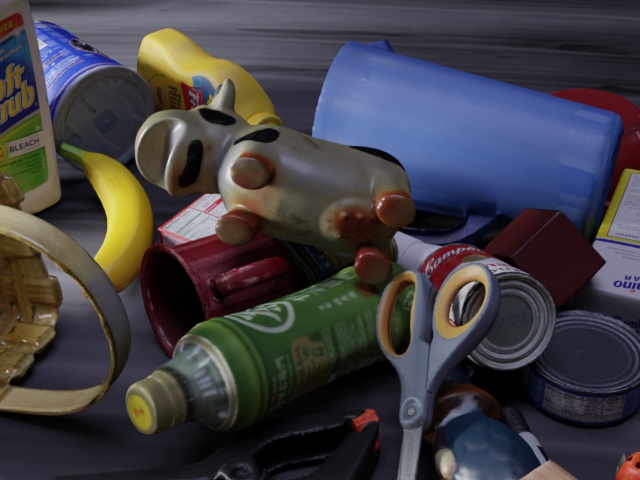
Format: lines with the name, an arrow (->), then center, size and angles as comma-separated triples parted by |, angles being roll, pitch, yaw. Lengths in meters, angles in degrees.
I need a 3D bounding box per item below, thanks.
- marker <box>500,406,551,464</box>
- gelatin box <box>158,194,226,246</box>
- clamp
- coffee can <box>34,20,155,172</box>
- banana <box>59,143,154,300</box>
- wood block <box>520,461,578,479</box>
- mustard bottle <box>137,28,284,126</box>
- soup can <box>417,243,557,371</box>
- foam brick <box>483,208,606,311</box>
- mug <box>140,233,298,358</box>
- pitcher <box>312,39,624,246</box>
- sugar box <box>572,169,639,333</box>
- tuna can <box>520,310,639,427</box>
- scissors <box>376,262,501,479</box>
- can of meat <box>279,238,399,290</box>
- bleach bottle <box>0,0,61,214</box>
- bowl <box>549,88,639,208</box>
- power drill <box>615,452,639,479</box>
marker -> 0.137, 0.145, 0.654 | 0.020, 0.020, 0.121 | -9, 35, -13
gelatin box -> -0.075, -0.002, 0.865 | 0.089, 0.030, 0.073 | 19, 40, 25
clamp -> -0.055, 0.149, 0.634 | 0.209, 0.036, 0.165 | -25, 35, -36
coffee can -> -0.235, -0.135, 0.998 | 0.102, 0.103, 0.140 | -25, 41, -32
banana -> -0.170, -0.015, 0.873 | 0.069, 0.037, 0.198 | -4, 38, -18
wood block -> 0.153, 0.210, 0.496 | 0.090, 0.091, 0.206 | -24, 40, -31
mustard bottle -> -0.095, -0.122, 0.982 | 0.058, 0.096, 0.192 | -25, 42, -33
soup can -> 0.110, 0.044, 0.730 | 0.068, 0.068, 0.102 | -8, 12, -11
foam brick -> 0.161, 0.012, 0.780 | 0.051, 0.053, 0.078 | -42, 8, -3
mug -> -0.064, 0.033, 0.747 | 0.081, 0.117, 0.093 | -19, 82, -33
pitcher -> 0.118, -0.069, 0.891 | 0.243, 0.149, 0.144 | 15, 22, 16
sugar box -> 0.261, 0.012, 0.828 | 0.093, 0.048, 0.176 | 14, 40, 21
tuna can -> 0.180, 0.087, 0.727 | 0.086, 0.034, 0.086 | 0, 34, 0
scissors -> 0.073, 0.091, 0.634 | 0.096, 0.016, 0.201 | -29, 42, 25
can of meat -> -0.005, 0.001, 0.811 | 0.083, 0.058, 0.102 | -23, 63, -35
bleach bottle -> -0.276, -0.134, 0.864 | 0.102, 0.251, 0.068 | -24, 41, -30
bowl -> 0.243, -0.094, 0.976 | 0.162, 0.055, 0.162 | 0, 34, 0
power drill -> 0.275, 0.130, 0.645 | 0.185, 0.057, 0.187 | 19, 36, 32
